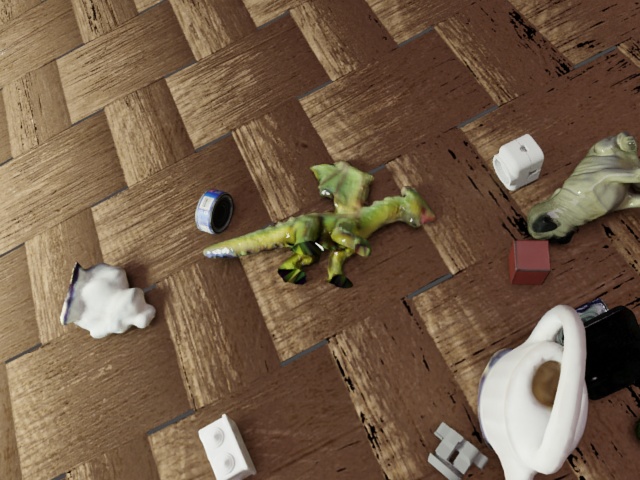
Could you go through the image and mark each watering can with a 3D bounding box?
[{"bbox_3d":[0.267,0.254,0.667,0.104,0.221,0.352,18,74,7],"label":"watering can"}]

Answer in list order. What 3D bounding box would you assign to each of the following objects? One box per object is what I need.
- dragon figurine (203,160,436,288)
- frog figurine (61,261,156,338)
[{"bbox_3d":[0.003,-0.048,0.953,0.410,0.119,0.248,6,52,15],"label":"dragon figurine"},{"bbox_3d":[-0.393,0.117,0.978,0.159,0.120,0.140,14,57,-18],"label":"frog figurine"}]
